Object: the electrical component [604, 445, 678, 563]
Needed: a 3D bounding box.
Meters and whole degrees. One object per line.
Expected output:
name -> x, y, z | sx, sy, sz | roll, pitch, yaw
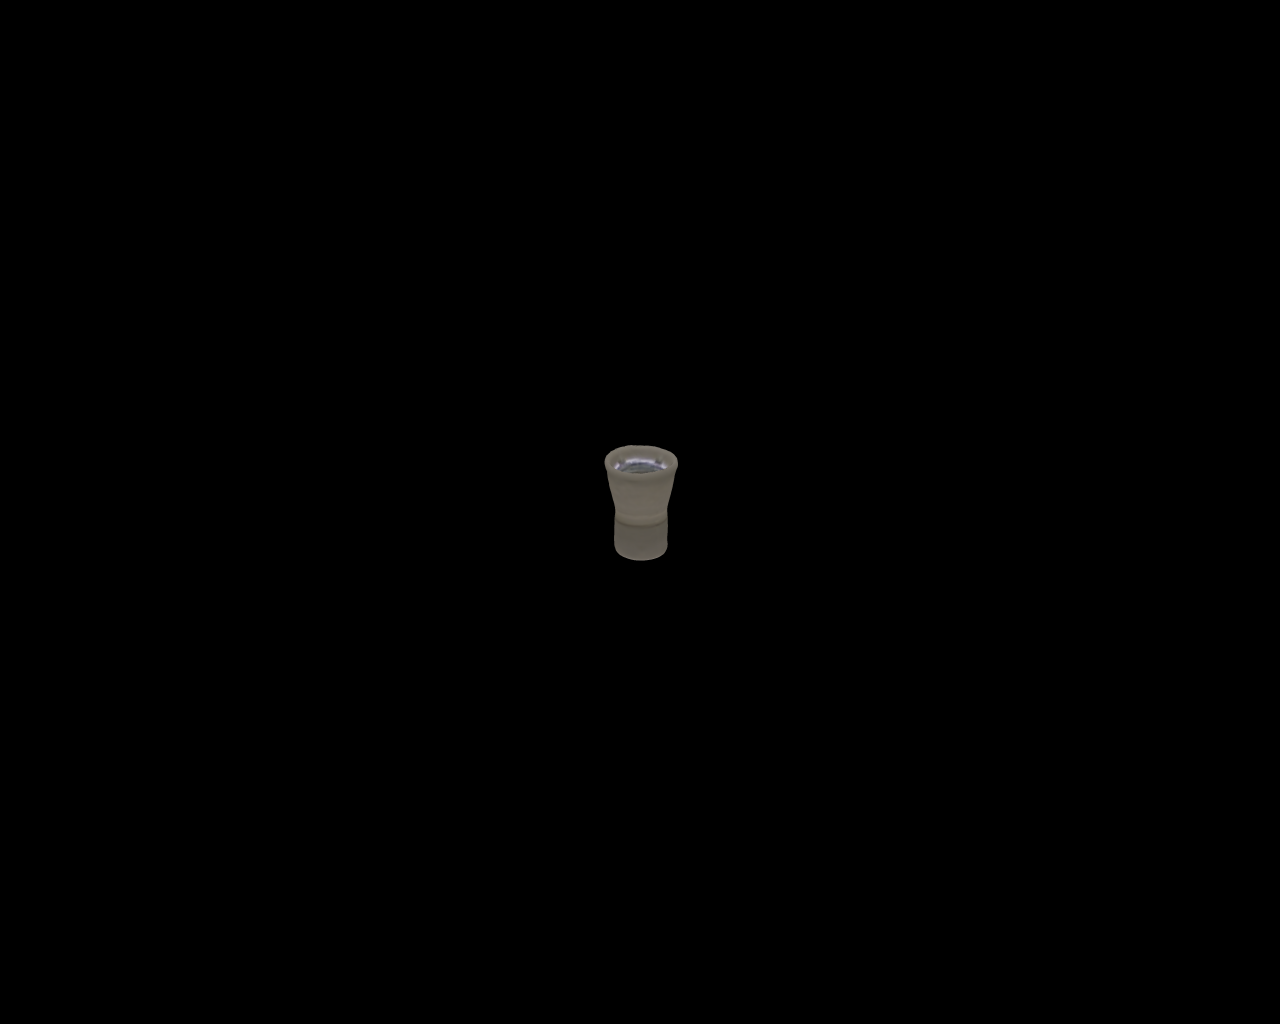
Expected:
electrical component -> 0.001, -0.003, 0.650 | 0.044, 0.065, 0.044 | 0, 25, 0
